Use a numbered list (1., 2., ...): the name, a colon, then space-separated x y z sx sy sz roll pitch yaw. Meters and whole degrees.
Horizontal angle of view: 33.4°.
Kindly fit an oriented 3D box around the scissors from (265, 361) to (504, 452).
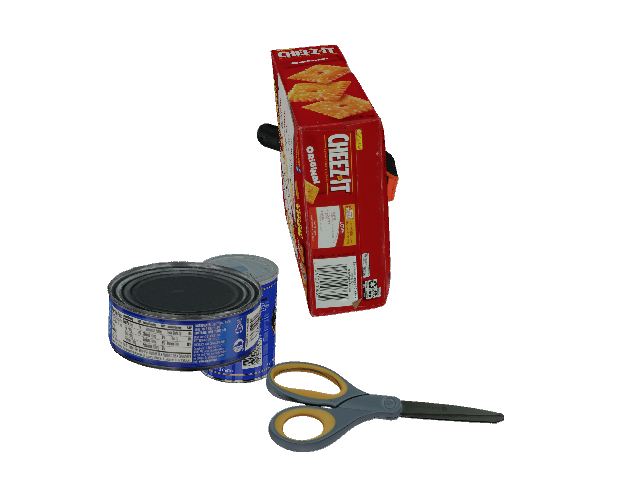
1. scissors: 0.045 0.151 0.884 0.202 0.016 0.096 16 45 11

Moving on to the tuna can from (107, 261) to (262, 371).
1. tuna can: -0.076 0.041 0.598 0.086 0.034 0.086 3 18 -1

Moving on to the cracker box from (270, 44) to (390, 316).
1. cracker box: 0.006 -0.059 0.908 0.072 0.164 0.214 -6 26 -5

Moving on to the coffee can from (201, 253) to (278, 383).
1. coffee can: -0.108 0.100 1.391 0.103 0.140 0.103 2 20 -1

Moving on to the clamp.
1. clamp: 0.013 -0.091 1.130 0.120 0.039 0.172 -15 36 -24
